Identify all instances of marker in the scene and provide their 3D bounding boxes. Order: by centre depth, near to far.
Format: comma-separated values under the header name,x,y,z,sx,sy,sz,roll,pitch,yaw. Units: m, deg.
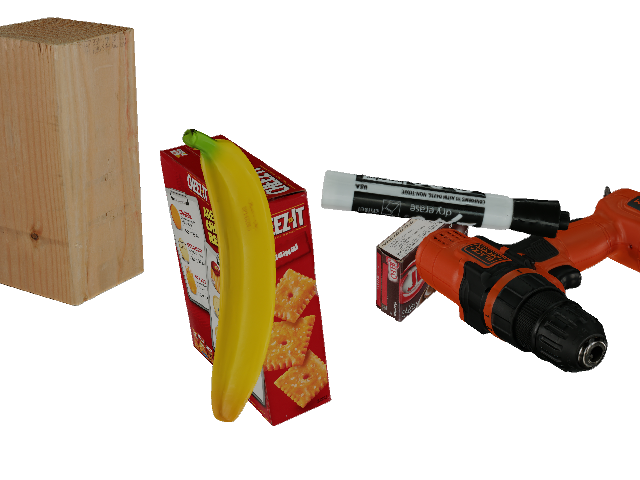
name,x,y,z,sx,sy,sz,roll,pitch,yaw
marker,0.061,-0.017,0.523,0.121,0.020,0.020,7,0,2

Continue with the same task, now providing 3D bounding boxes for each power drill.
name,x,y,z,sx,sy,sz,roll,pitch,yaw
power drill,0.187,0.022,0.759,0.187,0.057,0.185,-14,28,-24

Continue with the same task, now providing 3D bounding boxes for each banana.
name,x,y,z,sx,sy,sz,roll,pitch,yaw
banana,-0.057,0.017,0.692,0.037,0.198,0.069,10,24,41

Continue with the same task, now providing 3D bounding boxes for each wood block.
name,x,y,z,sx,sy,sz,roll,pitch,yaw
wood block,-0.206,-0.066,0.854,0.091,0.206,0.090,13,24,27

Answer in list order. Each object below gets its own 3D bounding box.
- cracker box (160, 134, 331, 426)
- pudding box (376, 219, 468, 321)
name,x,y,z,sx,sy,sz,roll,pitch,yaw
cracker box,-0.066,0.031,0.953,0.072,0.214,0.164,-20,31,-25
pudding box,0.104,0.016,1.092,0.039,0.090,0.113,31,54,28
